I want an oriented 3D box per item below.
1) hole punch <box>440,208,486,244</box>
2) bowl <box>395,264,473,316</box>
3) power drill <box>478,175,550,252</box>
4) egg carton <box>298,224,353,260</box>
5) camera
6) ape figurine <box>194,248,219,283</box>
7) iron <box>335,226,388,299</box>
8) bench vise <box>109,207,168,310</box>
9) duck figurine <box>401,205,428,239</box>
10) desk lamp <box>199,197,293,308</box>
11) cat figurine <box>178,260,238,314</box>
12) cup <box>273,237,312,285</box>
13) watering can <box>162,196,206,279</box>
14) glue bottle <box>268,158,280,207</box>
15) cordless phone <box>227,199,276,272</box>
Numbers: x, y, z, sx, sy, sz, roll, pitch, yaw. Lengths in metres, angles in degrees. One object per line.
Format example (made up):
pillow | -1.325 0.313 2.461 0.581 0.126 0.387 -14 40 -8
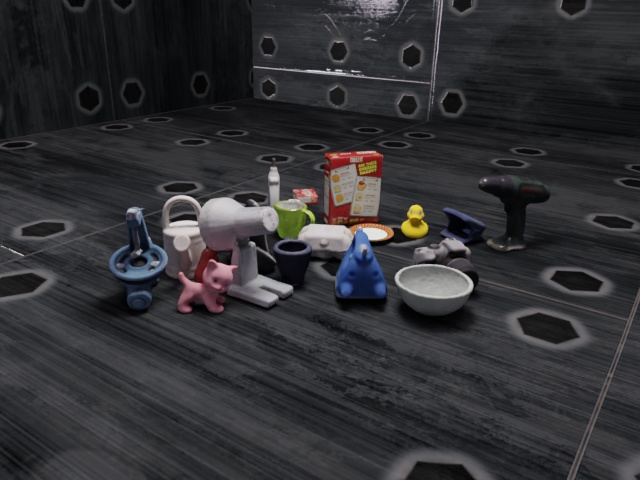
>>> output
hole punch | 0.409 -0.048 1.636 0.101 0.091 0.108 -12 26 -29
bowl | 0.245 0.118 1.243 0.167 0.075 0.167 1 22 0
power drill | 0.519 -0.078 1.563 0.230 0.208 0.075 -9 24 -22
egg carton | 0.014 0.005 1.512 0.150 0.069 0.107 3 22 5
camera | 0.305 0.061 1.351 0.143 0.101 0.136 -3 23 -11
ape figurine | -0.254 0.062 1.327 0.076 0.092 0.077 -6 23 -17
iron | 0.094 0.040 1.337 0.118 0.141 0.258 1 22 -1
bench vise | -0.408 0.018 1.257 0.122 0.220 0.206 -11 25 -27
duck figurine | 0.278 -0.061 1.667 0.077 0.086 0.104 6 23 11
desk lamp | -0.164 0.017 1.284 0.202 0.214 0.118 14 26 29
cat figurine | -0.240 0.091 1.224 0.128 0.118 0.067 0 22 -4
cup | -0.068 0.051 1.362 0.092 0.095 0.117 -5 23 -15
watering can | -0.321 -0.009 1.363 0.101 0.194 0.172 -12 26 -29
glue bottle | -0.145 -0.173 1.802 0.037 0.173 0.078 -2 23 -8
cordless phone | -0.173 -0.021 1.414 0.094 0.185 0.147 -14 27 -33
